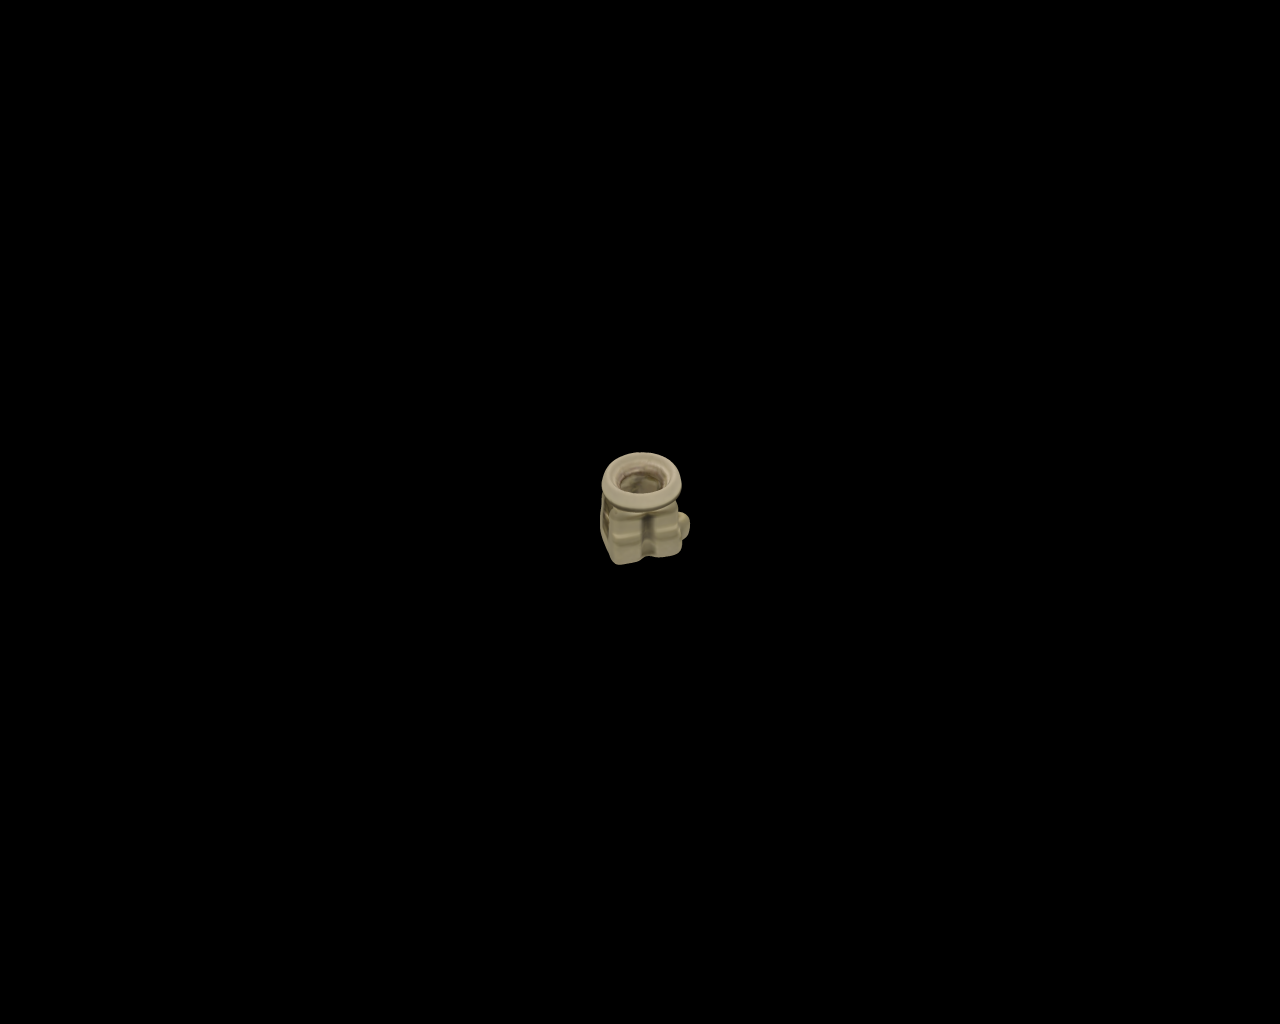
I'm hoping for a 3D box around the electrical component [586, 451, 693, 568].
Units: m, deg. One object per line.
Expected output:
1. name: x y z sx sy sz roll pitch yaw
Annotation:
1. electrical component: 0.001 -0.003 0.650 0.066 0.055 0.048 -11 39 -13
